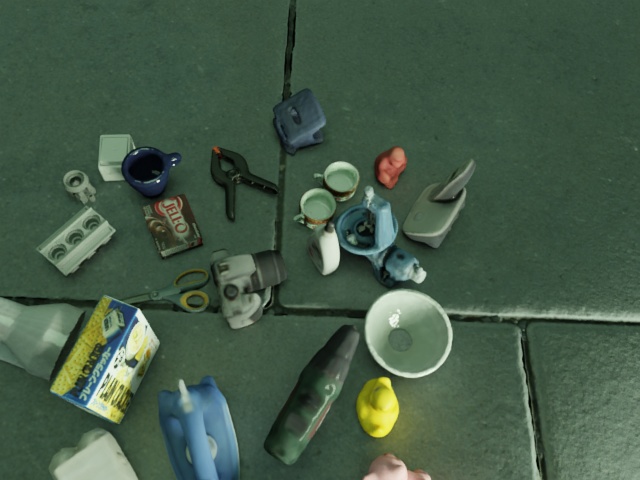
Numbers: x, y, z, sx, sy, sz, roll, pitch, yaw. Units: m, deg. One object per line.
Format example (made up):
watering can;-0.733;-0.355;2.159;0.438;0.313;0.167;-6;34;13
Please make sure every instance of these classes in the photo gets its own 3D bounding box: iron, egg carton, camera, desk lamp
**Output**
iron;-0.189;0.348;0.926;0.119;0.141;0.258;-17;69;-14
egg carton;-0.360;0.388;0.927;0.107;0.069;0.150;-34;74;-19
camera;-0.129;0.075;1.078;0.137;0.101;0.143;-15;68;-13
desk lamp;-0.480;0.155;0.938;0.203;0.213;0.118;18;65;2

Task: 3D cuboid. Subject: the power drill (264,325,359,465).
power drill;-0.014;0.260;0.949;0.075;0.208;0.230;29;66;7

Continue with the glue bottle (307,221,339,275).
glue bottle;0.010;0.004;1.087;0.037;0.173;0.078;-29;72;-18

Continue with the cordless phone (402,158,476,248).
cordless phone;0.244;-0.079;1.145;0.094;0.185;0.148;28;66;7

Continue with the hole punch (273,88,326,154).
hole punch;-0.047;-0.259;1.244;0.101;0.091;0.108;-20;69;-15

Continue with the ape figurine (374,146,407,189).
ape figurine;0.155;-0.166;1.226;0.078;0.092;0.076;-22;70;-15

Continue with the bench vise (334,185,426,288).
bench vise;0.124;-0.014;1.083;0.207;0.220;0.121;25;65;5

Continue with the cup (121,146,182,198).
cup;-0.331;-0.132;1.151;0.118;0.095;0.091;-25;71;-16

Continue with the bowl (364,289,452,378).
bowl;0.159;0.181;1.079;0.167;0.075;0.167;3;66;-5

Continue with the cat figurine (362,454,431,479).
cat figurine;0.132;0.398;0.954;0.127;0.118;0.067;18;65;2

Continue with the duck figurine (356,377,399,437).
duck figurine;0.107;0.293;1.016;0.077;0.086;0.104;8;65;-3
